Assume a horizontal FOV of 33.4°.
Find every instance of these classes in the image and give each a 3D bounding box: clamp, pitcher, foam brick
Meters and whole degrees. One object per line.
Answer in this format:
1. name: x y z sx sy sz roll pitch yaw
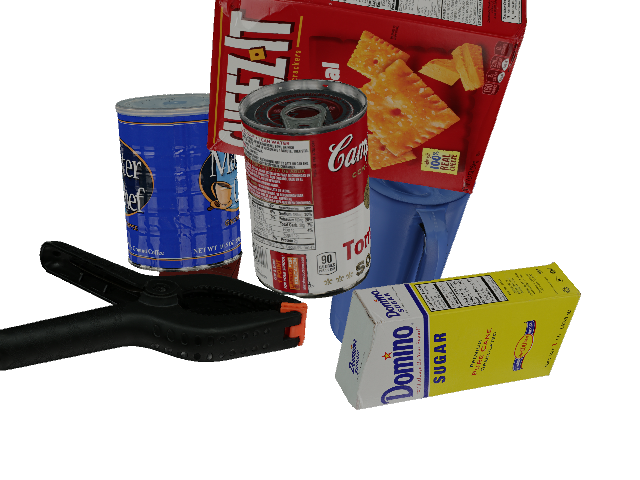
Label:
1. clamp: -0.116 0.044 0.738 0.210 0.036 0.164 2 24 -7
2. pitcher: 0.082 0.018 1.166 0.145 0.243 0.149 26 41 19
3. foam brick: -0.129 0.036 1.130 0.078 0.051 0.053 15 31 2

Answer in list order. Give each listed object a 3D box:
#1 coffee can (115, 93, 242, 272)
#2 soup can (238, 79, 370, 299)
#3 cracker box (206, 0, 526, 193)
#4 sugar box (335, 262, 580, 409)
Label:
1. coffee can: -0.123 -0.053 0.937 0.103 0.140 0.103 -2 14 0
2. soup can: -0.007 -0.028 0.581 0.068 0.102 0.068 -2 29 1
3. cracker box: 0.027 -0.124 0.788 0.213 0.072 0.164 9 -38 -2
4. sugar box: 0.104 0.073 0.817 0.176 0.093 0.048 -9 41 -23
